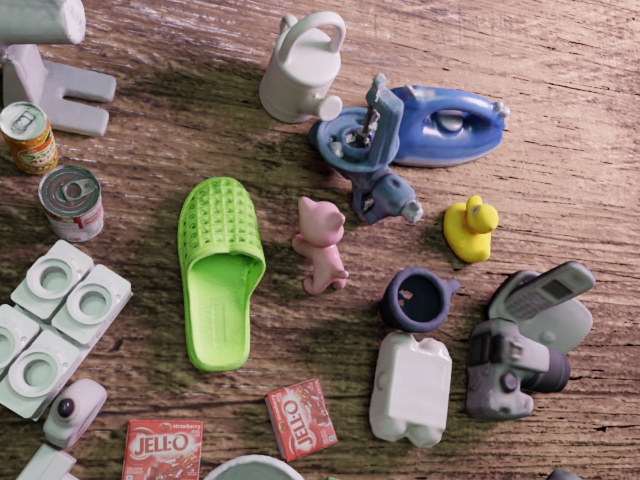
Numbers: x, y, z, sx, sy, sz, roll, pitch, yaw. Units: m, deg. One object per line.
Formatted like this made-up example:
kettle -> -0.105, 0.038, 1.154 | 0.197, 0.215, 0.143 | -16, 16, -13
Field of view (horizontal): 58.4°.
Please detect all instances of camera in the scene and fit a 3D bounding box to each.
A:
camera -> 0.296, 0.195, 0.835 | 0.137, 0.100, 0.143 | 16, 68, -12

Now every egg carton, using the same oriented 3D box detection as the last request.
egg carton -> 0.124, 0.205, 0.793 | 0.107, 0.069, 0.150 | 15, 68, -13

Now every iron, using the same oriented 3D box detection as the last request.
iron -> 0.212, -0.196, 0.916 | 0.259, 0.141, 0.118 | 1, 72, -18

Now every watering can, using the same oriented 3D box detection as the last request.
watering can -> -0.017, -0.254, 0.833 | 0.101, 0.193, 0.173 | -40, 87, -25

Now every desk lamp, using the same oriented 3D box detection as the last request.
desk lamp -> -0.366, -0.238, 0.703 | 0.203, 0.213, 0.118 | 9, 70, -15

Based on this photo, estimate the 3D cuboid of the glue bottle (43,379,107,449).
glue bottle -> -0.266, 0.184, 0.615 | 0.037, 0.173, 0.078 | 30, 66, -6

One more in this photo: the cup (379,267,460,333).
cup -> 0.135, 0.089, 0.821 | 0.118, 0.094, 0.091 | -19, 79, -23

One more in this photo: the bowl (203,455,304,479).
bowl -> -0.086, 0.343, 0.675 | 0.168, 0.074, 0.167 | 6, 71, -16

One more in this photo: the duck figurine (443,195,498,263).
duck figurine -> 0.247, -0.020, 0.899 | 0.078, 0.086, 0.104 | -11, 76, -21

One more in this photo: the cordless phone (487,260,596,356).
cordless phone -> 0.350, 0.099, 0.839 | 0.148, 0.184, 0.094 | 32, 66, -5

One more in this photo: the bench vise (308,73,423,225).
bench vise -> 0.089, -0.130, 0.811 | 0.207, 0.219, 0.122 | 36, 65, -4

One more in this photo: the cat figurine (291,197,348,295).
cat figurine -> 0.007, 0.003, 0.796 | 0.067, 0.117, 0.128 | -16, 78, -22

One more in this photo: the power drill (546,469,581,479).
power drill -> 0.223, 0.376, 0.691 | 0.230, 0.208, 0.075 | -41, 87, -25
